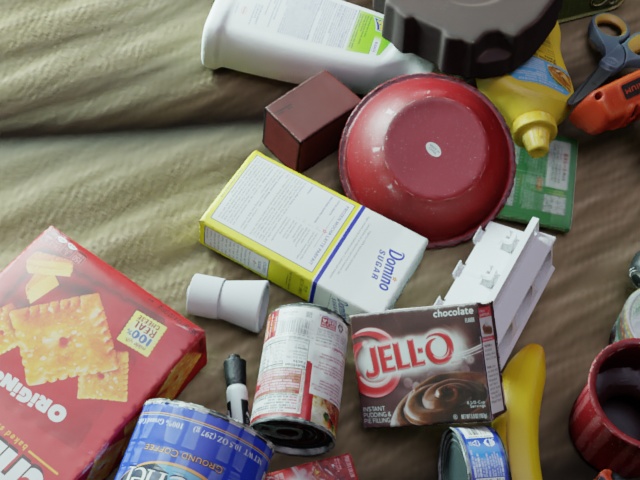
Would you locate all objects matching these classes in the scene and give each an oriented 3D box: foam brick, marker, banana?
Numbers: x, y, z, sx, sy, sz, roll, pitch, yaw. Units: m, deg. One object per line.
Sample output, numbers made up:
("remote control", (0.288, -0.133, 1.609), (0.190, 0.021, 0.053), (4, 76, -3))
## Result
("foam brick", (-0.008, -0.109, 0.983), (0.078, 0.051, 0.053), (-35, 67, -23))
("marker", (-0.063, 0.146, 0.840), (0.020, 0.020, 0.121), (-3, 59, -7))
("banana", (0.161, 0.167, 0.834), (0.069, 0.037, 0.198), (28, 49, -42))

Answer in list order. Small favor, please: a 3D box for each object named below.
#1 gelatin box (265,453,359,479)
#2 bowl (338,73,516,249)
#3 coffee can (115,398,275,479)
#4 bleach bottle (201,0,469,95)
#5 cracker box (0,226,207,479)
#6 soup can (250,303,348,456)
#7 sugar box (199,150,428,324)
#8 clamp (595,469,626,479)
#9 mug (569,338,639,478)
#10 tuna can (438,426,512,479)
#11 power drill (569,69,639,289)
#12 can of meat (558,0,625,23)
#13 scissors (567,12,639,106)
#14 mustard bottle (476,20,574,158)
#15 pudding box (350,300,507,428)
("gelatin box", (0.000, 0.212, 0.799), (0.073, 0.030, 0.089), (-12, 60, -12))
("bowl", (0.098, -0.075, 0.934), (0.162, 0.055, 0.162), (0, 83, -2))
("coffee can", (-0.101, 0.196, 0.748), (0.103, 0.103, 0.140), (17, 65, 5))
("bleach bottle", (0.020, -0.181, 1.025), (0.251, 0.068, 0.102), (17, 59, 2))
("cracker box", (-0.215, 0.113, 0.816), (0.164, 0.072, 0.213), (34, 62, 15))
("soup can", (-0.016, 0.109, 0.839), (0.068, 0.068, 0.102), (9, 58, 0))
("sugar box", (-0.006, 0.001, 0.920), (0.176, 0.048, 0.093), (30, 61, 8))
("clamp", (0.266, 0.267, 0.787), (0.164, 0.036, 0.210), (-10, 60, -12))
("mug", (0.255, 0.143, 0.835), (0.117, 0.081, 0.093), (34, 61, 15))
("tuna can", (0.115, 0.182, 0.797), (0.033, 0.086, 0.086), (-2, 59, -9))
("power drill", (0.308, -0.058, 0.961), (0.184, 0.057, 0.188), (-26, 78, -27))
("can of meat", (0.261, -0.280, 1.111), (0.102, 0.057, 0.084), (-16, 59, -15))
("scissors", (0.272, -0.182, 1.047), (0.201, 0.016, 0.096), (-23, 53, -36))
("mustard bottle", (0.193, -0.155, 1.014), (0.096, 0.058, 0.191), (14, 50, -22))
("pudding box", (0.082, 0.096, 0.824), (0.114, 0.039, 0.090), (-9, 88, 29))
